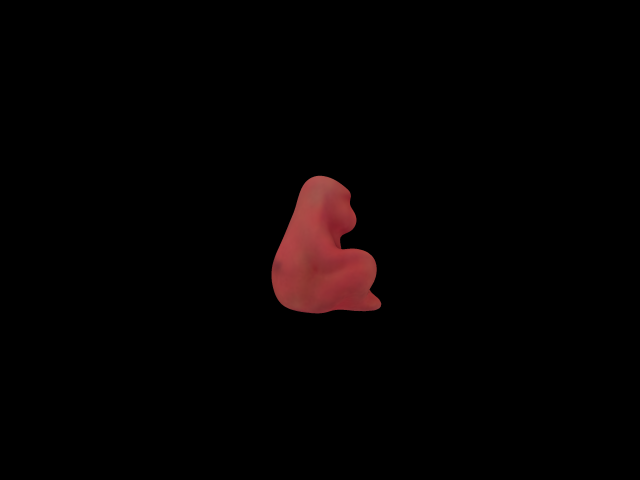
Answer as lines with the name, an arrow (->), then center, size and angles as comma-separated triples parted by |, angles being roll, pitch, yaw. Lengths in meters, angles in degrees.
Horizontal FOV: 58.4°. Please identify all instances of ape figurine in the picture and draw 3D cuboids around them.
ape figurine -> 0.004, 0.001, 0.400 | 0.076, 0.092, 0.077 | -1, 11, -7
